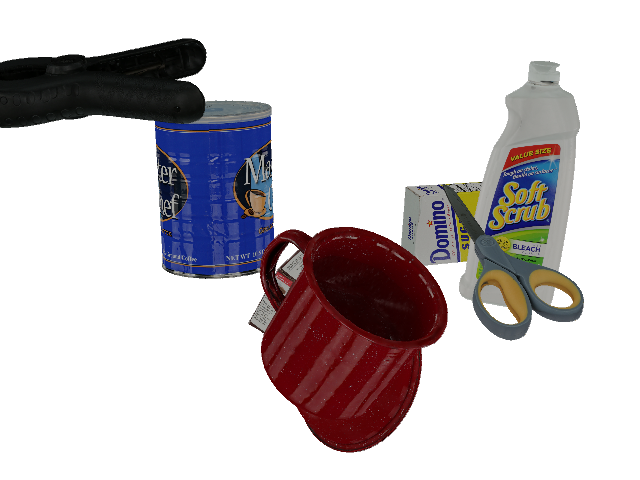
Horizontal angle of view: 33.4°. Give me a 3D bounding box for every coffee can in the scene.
[{"bbox_3d":[-0.092,-0.047,0.940,0.103,0.140,0.103,-1,14,0],"label":"coffee can"}]

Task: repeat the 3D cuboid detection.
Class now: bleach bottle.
[{"bbox_3d":[0.206,-0.058,1.096,0.103,0.251,0.068,9,20,15],"label":"bleach bottle"}]

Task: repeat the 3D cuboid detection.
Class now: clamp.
[{"bbox_3d":[-0.149,-0.100,0.675,0.171,0.039,0.120,1,20,4],"label":"clamp"}]

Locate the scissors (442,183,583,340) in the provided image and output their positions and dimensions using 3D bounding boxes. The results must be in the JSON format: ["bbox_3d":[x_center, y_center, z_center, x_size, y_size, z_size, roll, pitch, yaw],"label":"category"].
[{"bbox_3d":[0.159,0.011,0.891,0.096,0.016,0.201,1,37,-1],"label":"scissors"}]

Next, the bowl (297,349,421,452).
[{"bbox_3d":[0.021,0.126,1.058,0.162,0.162,0.055,0,-18,45],"label":"bowl"}]

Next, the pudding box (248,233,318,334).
[{"bbox_3d":[-0.030,0.052,1.247,0.039,0.090,0.113,32,31,7],"label":"pudding box"}]

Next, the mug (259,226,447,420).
[{"bbox_3d":[0.007,0.045,0.637,0.117,0.082,0.093,43,38,15],"label":"mug"}]

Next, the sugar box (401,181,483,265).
[{"bbox_3d":[0.188,-0.023,1.305,0.176,0.093,0.048,-7,23,-21],"label":"sugar box"}]
